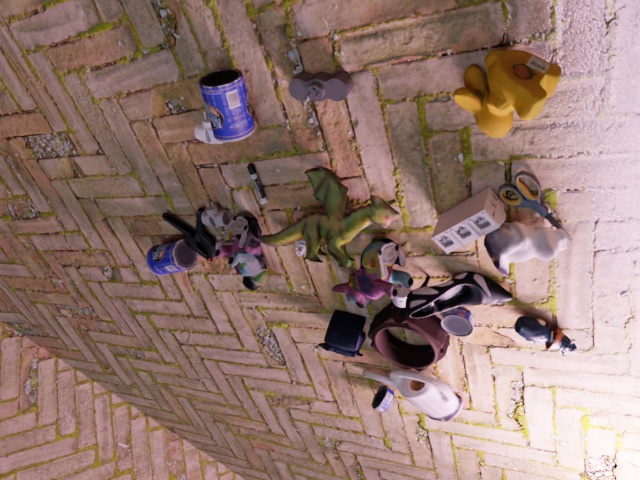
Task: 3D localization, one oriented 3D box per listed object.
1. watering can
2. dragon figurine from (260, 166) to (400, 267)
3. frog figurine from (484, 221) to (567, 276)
[{"bbox_3d":[0.299,0.470,1.625,0.222,0.106,0.345,42,-27,-19],"label":"watering can"},{"bbox_3d":[0.004,-0.065,1.299,0.411,0.240,0.123,11,14,30],"label":"dragon figurine"},{"bbox_3d":[0.448,0.003,1.128,0.158,0.125,0.135,-33,-45,17],"label":"frog figurine"}]
